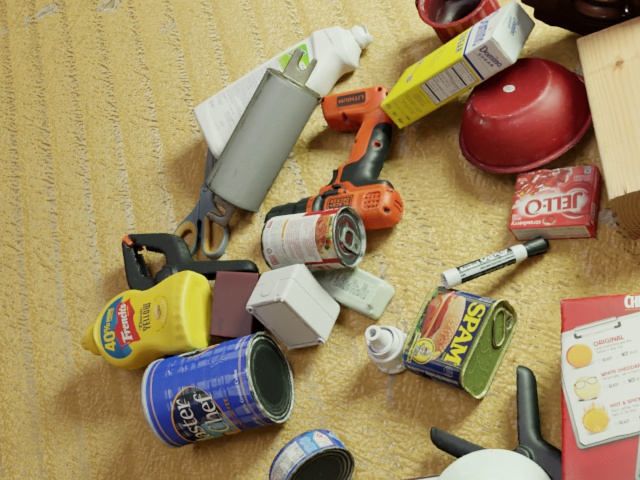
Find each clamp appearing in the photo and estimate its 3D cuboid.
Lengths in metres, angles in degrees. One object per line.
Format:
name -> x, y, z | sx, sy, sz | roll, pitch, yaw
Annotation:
clamp -> -0.176, 0.045, 1.339 | 0.164, 0.036, 0.210 | -47, 53, 4
clamp -> 0.195, 0.203, 1.012 | 0.120, 0.039, 0.172 | -48, 54, 5

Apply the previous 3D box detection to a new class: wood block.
wood block -> 0.332, -0.118, 1.086 | 0.091, 0.090, 0.206 | -18, 55, 24

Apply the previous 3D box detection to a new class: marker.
marker -> 0.184, 0.022, 1.112 | 0.121, 0.020, 0.020 | -20, 49, -11

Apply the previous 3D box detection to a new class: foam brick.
foam brick -> -0.094, 0.078, 1.243 | 0.053, 0.051, 0.078 | 5, 83, 13

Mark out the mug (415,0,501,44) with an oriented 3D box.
mug -> 0.167, -0.273, 1.292 | 0.117, 0.081, 0.093 | 17, 73, 38

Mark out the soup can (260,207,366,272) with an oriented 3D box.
soup can -> -0.008, 0.001, 1.209 | 0.102, 0.068, 0.068 | -7, 59, 33

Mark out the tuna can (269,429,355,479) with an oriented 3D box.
tuna can -> -0.009, 0.236, 1.092 | 0.086, 0.086, 0.034 | -46, 47, 0

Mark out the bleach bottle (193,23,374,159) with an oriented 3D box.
bleach bottle -> -0.039, -0.197, 1.394 | 0.251, 0.068, 0.103 | -32, 57, 8

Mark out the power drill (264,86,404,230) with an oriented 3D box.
power drill -> 0.025, -0.089, 1.291 | 0.185, 0.057, 0.187 | -5, 62, 31

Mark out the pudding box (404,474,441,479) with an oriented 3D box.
pudding box -> 0.097, 0.286, 1.025 | 0.090, 0.039, 0.113 | -14, 59, 23

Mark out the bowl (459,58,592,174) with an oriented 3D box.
bowl -> 0.220, -0.151, 1.182 | 0.162, 0.055, 0.162 | -20, 43, 19

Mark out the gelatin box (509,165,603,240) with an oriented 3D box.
gelatin box -> 0.250, -0.039, 1.130 | 0.089, 0.030, 0.073 | -3, 61, 32

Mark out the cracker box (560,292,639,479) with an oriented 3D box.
cracker box -> 0.301, 0.154, 0.946 | 0.164, 0.072, 0.213 | -7, 58, 22

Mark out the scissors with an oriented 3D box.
scissors -> -0.164, -0.051, 1.414 | 0.096, 0.016, 0.202 | -27, 51, 16

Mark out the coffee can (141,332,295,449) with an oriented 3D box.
coffee can -> -0.113, 0.168, 1.189 | 0.140, 0.102, 0.103 | -17, 54, 23

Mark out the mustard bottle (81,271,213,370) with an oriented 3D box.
mustard bottle -> -0.216, 0.105, 1.282 | 0.192, 0.058, 0.096 | -18, 65, 33

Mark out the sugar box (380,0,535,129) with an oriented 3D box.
sugar box -> 0.156, -0.199, 1.220 | 0.177, 0.048, 0.093 | -31, 18, 44

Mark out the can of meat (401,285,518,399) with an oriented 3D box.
can of meat -> 0.142, 0.102, 1.097 | 0.084, 0.057, 0.102 | 15, 71, 41
